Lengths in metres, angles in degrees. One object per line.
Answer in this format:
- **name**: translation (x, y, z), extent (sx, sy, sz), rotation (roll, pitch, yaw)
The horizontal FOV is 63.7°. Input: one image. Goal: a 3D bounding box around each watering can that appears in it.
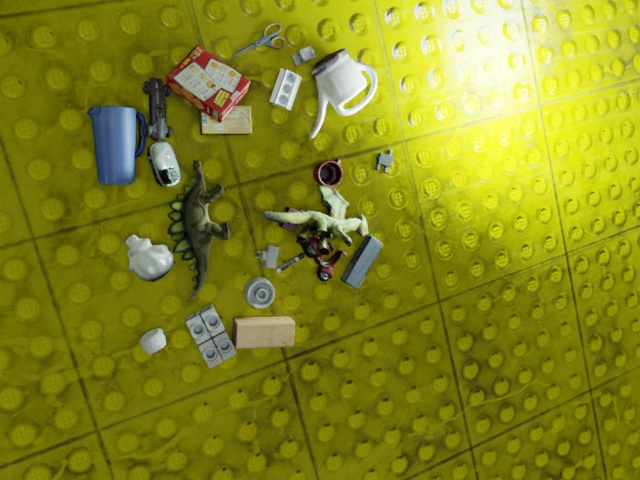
- **watering can**: translation (0.048, -0.535, 1.841), extent (0.350, 0.104, 0.222), rotation (-39, 104, -13)

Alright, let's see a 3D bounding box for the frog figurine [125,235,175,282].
- **frog figurine**: translation (-0.558, 0.051, 1.669), extent (0.137, 0.125, 0.157), rotation (-25, 115, 4)

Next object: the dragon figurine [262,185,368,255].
- **dragon figurine**: translation (0.006, -0.093, 1.841), extent (0.408, 0.120, 0.249), rotation (26, 50, -18)
